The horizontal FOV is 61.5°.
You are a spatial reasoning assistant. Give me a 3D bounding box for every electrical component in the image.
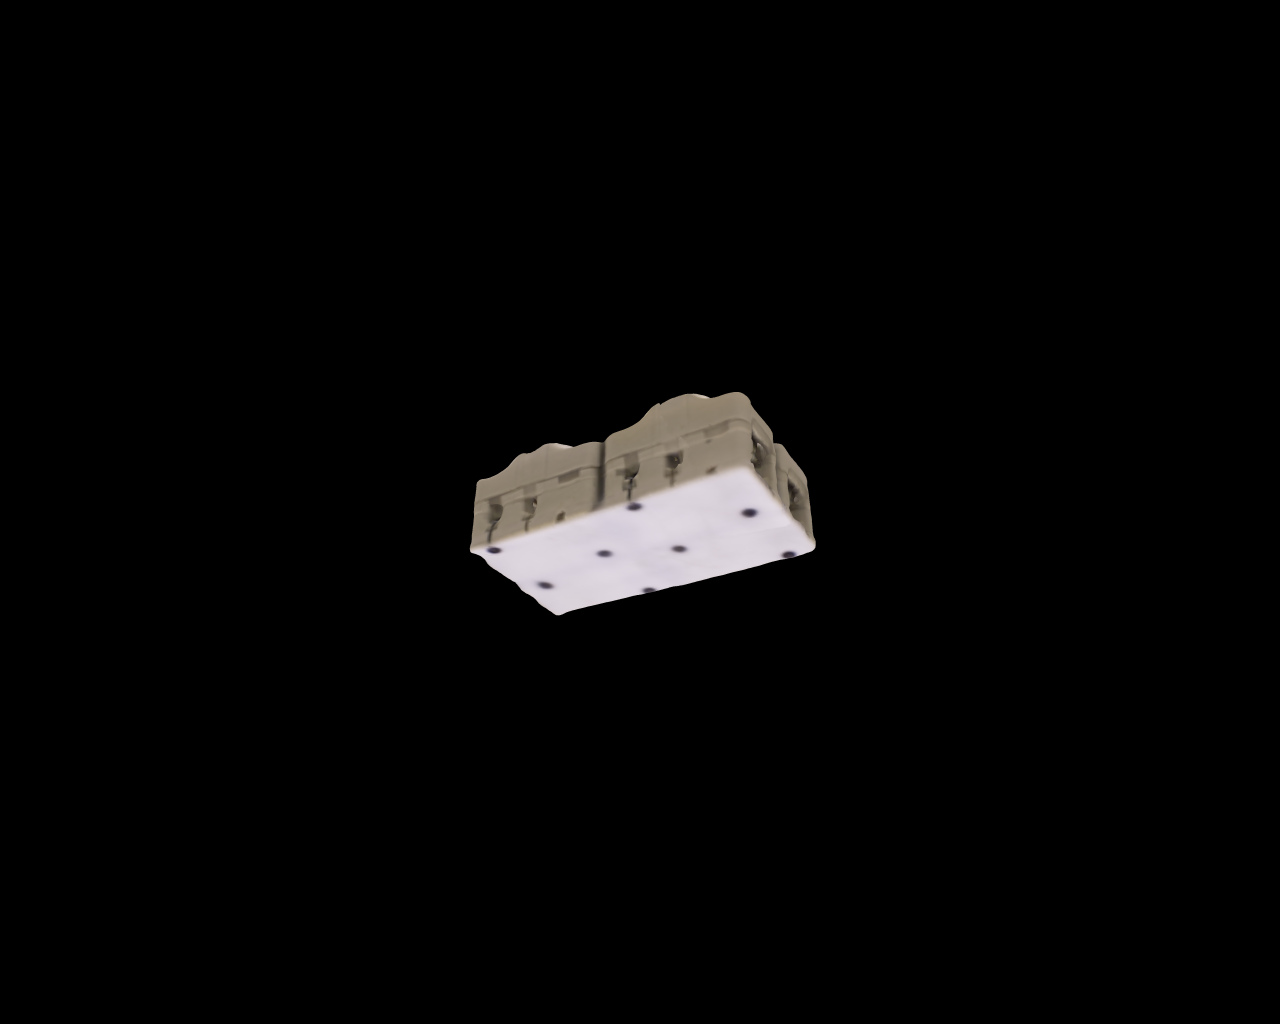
[{"bbox_3d":[0.001,-0.003,0.650,0.186,0.060,0.105,-17,-36,24],"label":"electrical component"}]
